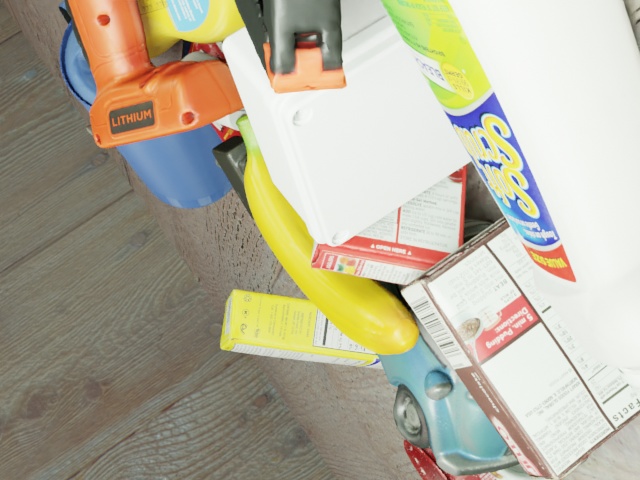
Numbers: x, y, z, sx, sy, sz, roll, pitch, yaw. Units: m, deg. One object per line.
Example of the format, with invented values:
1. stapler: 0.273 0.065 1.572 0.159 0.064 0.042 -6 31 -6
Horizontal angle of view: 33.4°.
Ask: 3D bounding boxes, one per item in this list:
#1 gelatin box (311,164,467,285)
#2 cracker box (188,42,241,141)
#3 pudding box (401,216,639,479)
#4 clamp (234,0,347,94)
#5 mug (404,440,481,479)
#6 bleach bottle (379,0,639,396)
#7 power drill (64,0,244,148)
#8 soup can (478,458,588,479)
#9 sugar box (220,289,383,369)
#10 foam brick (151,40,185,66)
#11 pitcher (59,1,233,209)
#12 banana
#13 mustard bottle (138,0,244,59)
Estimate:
1. gelatin box: 0.037 -0.022 0.557 0.030 0.073 0.089 108 172 -58
2. cracker box: -0.014 -0.060 0.768 0.213 0.072 0.164 57 169 -3
3. pudding box: 0.108 0.043 0.507 0.113 0.090 0.039 56 167 1
4. clamp: -0.025 -0.151 0.412 0.165 0.036 0.210 139 122 -74
5. mug: 0.117 0.158 0.821 0.117 0.081 0.093 55 169 -2
6. bleach bottle: 0.096 -0.032 0.412 0.250 0.068 0.103 58 172 -26
7. power drill: -0.103 -0.151 0.584 0.185 0.057 0.187 -5 108 48
8. soup can: 0.126 0.131 0.742 0.102 0.068 0.068 53 169 17
9. sugar box: 0.014 0.073 0.825 0.093 0.176 0.048 135 140 -78
10. foam brick: -0.128 -0.132 0.788 0.051 0.053 0.078 -104 20 -63
11. pitcher: -0.151 -0.129 1.005 0.243 0.145 0.149 75 -170 -68
12. banana: -0.001 0.009 0.609 0.198 0.037 0.069 51 171 38
13. mustard bottle: -0.077 -0.165 0.638 0.192 0.058 0.096 -2 100 44
